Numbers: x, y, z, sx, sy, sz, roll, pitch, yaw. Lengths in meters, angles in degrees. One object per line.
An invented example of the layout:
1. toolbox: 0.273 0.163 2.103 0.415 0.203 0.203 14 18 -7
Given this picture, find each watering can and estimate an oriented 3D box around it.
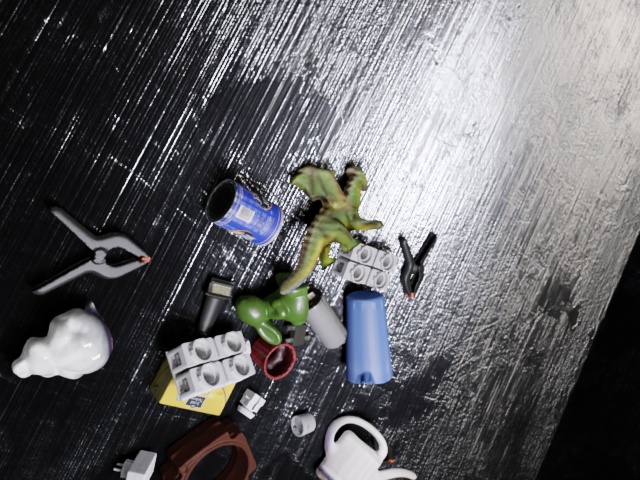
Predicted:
1. watering can: 0.130 0.692 1.560 0.345 0.104 0.226 46 75 -13

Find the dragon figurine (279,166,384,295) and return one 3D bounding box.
1. dragon figurine: 0.004 -0.064 1.262 0.416 0.120 0.243 -32 90 -38

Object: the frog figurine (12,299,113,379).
1. frog figurine: -0.475 0.201 0.950 0.161 0.124 0.134 -26 139 -44
